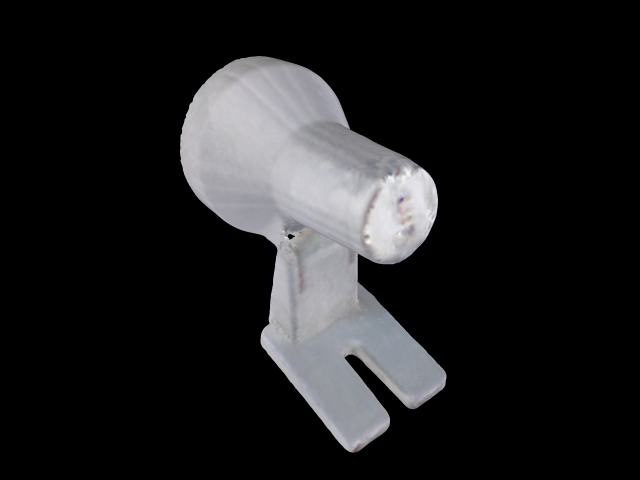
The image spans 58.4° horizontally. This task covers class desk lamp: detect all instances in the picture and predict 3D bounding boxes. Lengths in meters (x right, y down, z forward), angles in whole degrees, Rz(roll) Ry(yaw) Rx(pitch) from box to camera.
[{"bbox_3d":[0.004,0.001,0.400,0.118,0.214,0.202,-29,54,-24],"label":"desk lamp"}]
